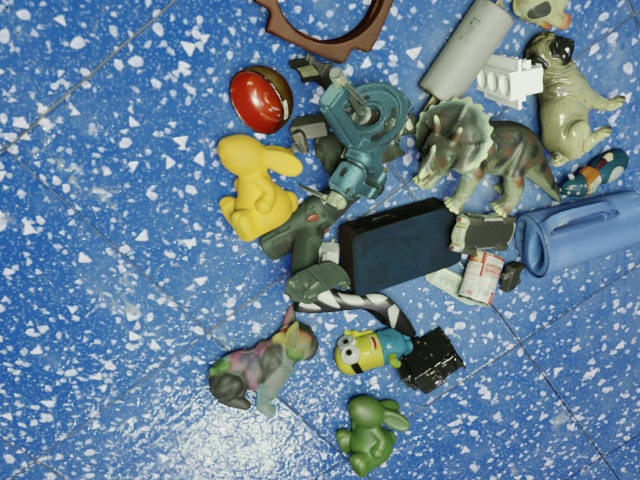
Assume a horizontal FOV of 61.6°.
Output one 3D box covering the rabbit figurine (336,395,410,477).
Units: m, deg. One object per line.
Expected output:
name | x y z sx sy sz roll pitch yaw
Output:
rabbit figurine | 0.119 0.420 1.204 0.159 0.121 0.170 -14 119 -10

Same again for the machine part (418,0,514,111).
machine part | 0.245 -0.313 0.908 0.079 0.079 0.243 28 109 -20

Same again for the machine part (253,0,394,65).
machine part | 0.011 -0.394 0.831 0.201 0.087 0.200 19 110 -15

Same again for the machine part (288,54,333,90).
machine part | 0.016 -0.264 0.903 0.138 0.084 0.039 29 79 -29

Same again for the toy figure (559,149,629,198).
toy figure | 0.525 -0.124 1.028 0.154 0.058 0.064 -32 114 -17

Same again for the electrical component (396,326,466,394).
electrical component | 0.229 0.260 1.151 0.134 0.115 0.058 -35 113 6

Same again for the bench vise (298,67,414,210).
bench vise | 0.051 -0.164 0.820 0.223 0.129 0.240 -48 150 -1

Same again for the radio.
radio | 0.152 0.009 1.023 0.230 0.073 0.130 -17 116 -15

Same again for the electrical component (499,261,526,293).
electrical component | 0.398 0.079 1.120 0.094 0.021 0.063 -15 123 -44

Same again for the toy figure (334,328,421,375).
toy figure | 0.120 0.236 1.143 0.180 0.082 0.089 -12 114 -6

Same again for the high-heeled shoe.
high-heeled shoe | 0.071 0.154 1.083 0.248 0.086 0.145 43 84 -6

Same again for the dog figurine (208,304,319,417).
dog figurine | -0.111 0.233 1.094 0.191 0.108 0.219 20 106 -14

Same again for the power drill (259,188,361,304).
power drill | -0.002 -0.003 0.944 0.232 0.207 0.085 -28 136 17

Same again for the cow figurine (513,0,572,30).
cow figurine | 0.373 -0.451 0.864 0.127 0.086 0.194 9 114 -19

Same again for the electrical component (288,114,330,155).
electrical component | -0.020 -0.185 0.919 0.078 0.102 0.045 -9 120 6

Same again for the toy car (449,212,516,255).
toy car | 0.311 -0.015 1.025 0.201 0.056 0.073 -3 110 -42

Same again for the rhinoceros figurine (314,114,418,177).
rhinoceros figurine | 0.084 -0.172 0.957 0.190 0.073 0.112 -15 105 0

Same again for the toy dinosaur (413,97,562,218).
toy dinosaur | 0.310 -0.147 0.947 0.405 0.131 0.192 -4 135 -26

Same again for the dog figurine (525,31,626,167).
dog figurine | 0.407 -0.245 0.939 0.190 0.121 0.172 34 73 -17

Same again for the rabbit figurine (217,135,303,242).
rabbit figurine | -0.109 -0.105 0.927 0.162 0.122 0.173 -23 115 -3
